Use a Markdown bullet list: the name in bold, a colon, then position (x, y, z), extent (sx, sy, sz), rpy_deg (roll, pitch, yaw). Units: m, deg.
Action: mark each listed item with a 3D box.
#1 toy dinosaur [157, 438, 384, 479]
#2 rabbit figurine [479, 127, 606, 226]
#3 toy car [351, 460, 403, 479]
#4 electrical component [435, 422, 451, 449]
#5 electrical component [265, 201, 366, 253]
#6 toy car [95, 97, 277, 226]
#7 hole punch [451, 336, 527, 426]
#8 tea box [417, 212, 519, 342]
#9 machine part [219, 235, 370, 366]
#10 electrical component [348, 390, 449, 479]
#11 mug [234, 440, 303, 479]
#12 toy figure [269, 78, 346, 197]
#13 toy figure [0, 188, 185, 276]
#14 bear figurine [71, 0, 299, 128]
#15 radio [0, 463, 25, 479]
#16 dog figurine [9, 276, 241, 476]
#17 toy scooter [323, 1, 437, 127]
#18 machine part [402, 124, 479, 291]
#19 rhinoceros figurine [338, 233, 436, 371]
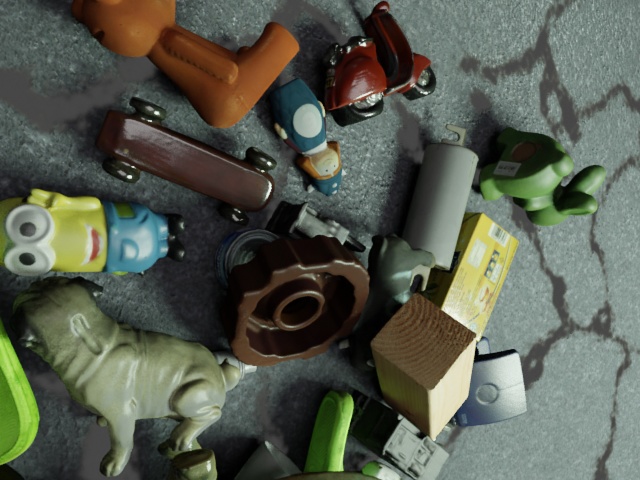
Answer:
- **toy dinosaur**: position (-0.129, 0.310, 0.561), extent (0.472, 0.105, 0.198), rpy_deg (-18, 94, -9)
- **rabbit figurine**: position (0.357, -0.087, 0.843), extent (0.170, 0.159, 0.121), rpy_deg (43, 62, -40)
- **toy car**: position (0.043, 0.401, 0.734), extent (0.073, 0.056, 0.201), rpy_deg (40, 74, -26)
- **electrical component**: position (0.157, 0.288, 0.812), extent (0.094, 0.021, 0.063), rpy_deg (26, 81, -29)
- **electrical component**: position (-0.001, -0.002, 0.675), extent (0.119, 0.075, 0.048), rpy_deg (36, 77, -30)
- **toy car**: position (-0.143, -0.085, 0.599), extent (0.202, 0.053, 0.089), rpy_deg (20, 103, -28)
- **hole punch**: position (0.247, 0.220, 0.823), extent (0.116, 0.092, 0.142), rpy_deg (-19, 106, -24)
- **tea box**: position (0.217, 0.053, 0.804), extent (0.098, 0.068, 0.169), rpy_deg (33, 78, -26)
- **machine part**: position (-0.029, 0.071, 0.623), extent (0.179, 0.056, 0.179), rpy_deg (-15, 135, -16)
- **electrical component**: position (0.104, 0.274, 0.728), extent (0.134, 0.115, 0.058), rpy_deg (44, 74, -22)
- **mug**: position (-0.065, 0.319, 0.646), extent (0.107, 0.110, 0.080), rpy_deg (-45, 155, -8)
- **toy figure**: position (-0.012, -0.122, 0.671), extent (0.064, 0.058, 0.154), rpy_deg (-23, 110, 13)
- **toy figure**: position (-0.232, -0.002, 0.540), extent (0.180, 0.089, 0.082), rpy_deg (-2, 81, -38)
- **bear figurine**: position (-0.143, -0.213, 0.558), extent (0.195, 0.120, 0.132), rpy_deg (41, 70, -20)
- **radio**: position (-0.390, 0.214, 0.466), extent (0.131, 0.073, 0.229), rpy_deg (-47, 113, -19)
- **dog figurine**: position (-0.181, 0.106, 0.526), extent (0.172, 0.121, 0.190), rpy_deg (-26, 120, -26)
- **toy scooter**: position (0.069, -0.232, 0.698), extent (0.184, 0.075, 0.135), rpy_deg (-28, 107, -29)
- **machine part**: position (0.168, -0.047, 0.764), extent (0.079, 0.079, 0.243), rpy_deg (20, 83, -29)
- **rhinoceros figurine**: position (0.084, 0.084, 0.707), extent (0.112, 0.073, 0.190), rpy_deg (-11, 120, -49)
